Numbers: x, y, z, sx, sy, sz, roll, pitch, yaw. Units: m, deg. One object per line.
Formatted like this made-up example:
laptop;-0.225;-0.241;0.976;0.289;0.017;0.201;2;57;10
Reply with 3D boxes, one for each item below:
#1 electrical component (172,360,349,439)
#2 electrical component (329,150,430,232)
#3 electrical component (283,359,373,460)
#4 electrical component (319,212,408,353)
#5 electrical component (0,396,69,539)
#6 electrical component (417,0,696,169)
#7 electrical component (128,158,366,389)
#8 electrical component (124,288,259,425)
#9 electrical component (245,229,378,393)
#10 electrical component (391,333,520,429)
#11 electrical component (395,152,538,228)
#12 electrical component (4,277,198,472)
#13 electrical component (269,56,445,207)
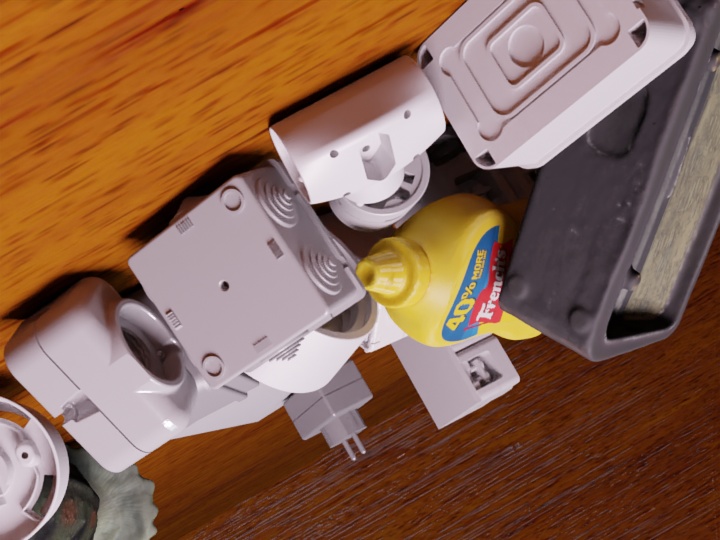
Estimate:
electrical component;-0.093;0.082;0.907;0.105;0.060;0.186;-33;168;12
electrical component;0.008;-0.051;0.612;0.055;0.055;0.047;-28;172;-13
electrical component;-0.019;0.130;0.944;0.047;0.076;0.066;-22;166;-37
electrical component;0.000;0.000;0.724;0.061;0.096;0.061;-21;132;-39
electrical component;-0.232;0.125;0.664;0.099;0.099;0.064;-30;175;-4
electrical component;0.095;-0.108;0.524;0.057;0.078;0.113;-12;158;-50
electrical component;-0.061;0.003;0.561;0.100;0.099;0.048;-34;179;24
electrical component;-0.112;0.052;0.688;0.057;0.078;0.113;-28;168;-1
electrical component;-0.039;0.011;0.639;0.060;0.108;0.108;-45;163;31
electrical component;0.080;0.062;1.028;0.062;0.150;0.089;-23;166;-28
electrical component;0.106;-0.063;0.785;0.150;0.061;0.089;-25;167;-24
electrical component;-0.136;0.054;0.587;0.059;0.095;0.053;-34;-162;15
electrical component;0.002;-0.060;0.548;0.077;0.043;0.079;-29;148;-7
